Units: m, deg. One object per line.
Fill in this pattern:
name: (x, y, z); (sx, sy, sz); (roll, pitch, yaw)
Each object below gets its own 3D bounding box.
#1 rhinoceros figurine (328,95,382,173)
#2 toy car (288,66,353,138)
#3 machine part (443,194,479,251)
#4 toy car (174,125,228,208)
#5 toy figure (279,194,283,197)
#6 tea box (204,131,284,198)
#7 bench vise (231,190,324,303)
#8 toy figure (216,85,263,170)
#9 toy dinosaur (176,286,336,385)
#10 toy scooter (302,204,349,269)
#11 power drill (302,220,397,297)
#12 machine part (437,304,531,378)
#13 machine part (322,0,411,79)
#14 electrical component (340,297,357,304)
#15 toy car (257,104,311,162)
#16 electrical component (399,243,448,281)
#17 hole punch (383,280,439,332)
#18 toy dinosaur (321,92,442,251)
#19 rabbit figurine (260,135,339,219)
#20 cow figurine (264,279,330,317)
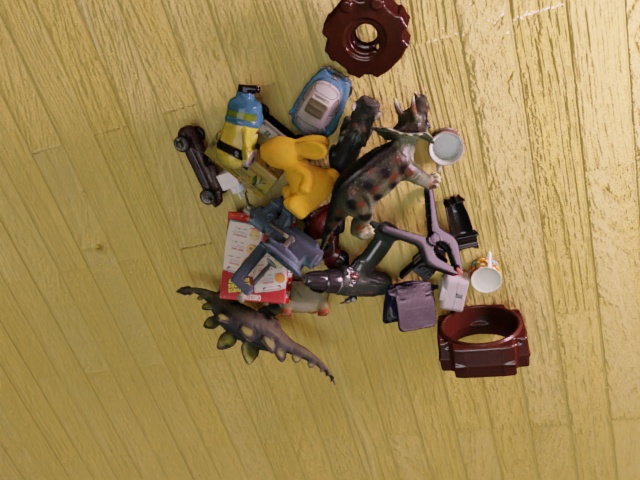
rhinoceros figurine: (0.071, -0.226, 1.165); (0.073, 0.112, 0.190); (28, 125, 0)
toy car: (0.001, -0.285, 1.157); (0.109, 0.103, 0.161); (32, 119, -5)
machine part: (0.321, -0.036, 1.242); (0.084, 0.039, 0.138); (-7, 115, 21)
toy car: (-0.275, -0.175, 1.273); (0.053, 0.089, 0.202); (-16, 110, 22)
toy figure: (-0.046, -0.116, 1.274); (0.154, 0.057, 0.064); (-36, 65, 26)
tea box: (-0.169, -0.184, 1.243); (0.169, 0.098, 0.068); (36, 117, -8)
bench vise: (-0.122, 0.027, 1.207); (0.224, 0.129, 0.240); (38, 81, 4)
toy figure: (-0.169, -0.238, 1.138); (0.089, 0.082, 0.180); (14, 107, 15)
toy dinosaur: (-0.161, 0.228, 1.381); (0.472, 0.198, 0.105); (23, 120, 3)
toy scooter: (-0.003, -0.004, 1.307); (0.135, 0.075, 0.183); (1, 120, 13)
power drill: (0.093, 0.045, 1.266); (0.232, 0.086, 0.207); (16, 107, -29)
machine part: (0.379, 0.230, 1.262); (0.201, 0.201, 0.087); (-7, 111, 15)
machine part: (0.092, -0.410, 1.074); (0.179, 0.056, 0.179); (7, 138, 7)
electrical component: (0.068, 0.114, 1.362); (0.078, 0.045, 0.102); (-28, 107, 24)
toy car: (-0.101, -0.243, 1.214); (0.201, 0.073, 0.056); (38, 113, -7)
electrical component: (0.246, 0.061, 1.282); (0.048, 0.075, 0.119); (39, 112, -7)
hole punch: (0.216, 0.157, 1.317); (0.142, 0.092, 0.115); (-5, 92, -20)
toy dinosaur: (0.105, -0.124, 1.119); (0.405, 0.131, 0.192); (-43, 132, 11)
rabbit figurine: (-0.047, -0.154, 1.141); (0.162, 0.122, 0.173); (-38, 108, 22)
cow figurine: (-0.073, 0.132, 1.370); (0.195, 0.085, 0.127); (1, 73, -2)
